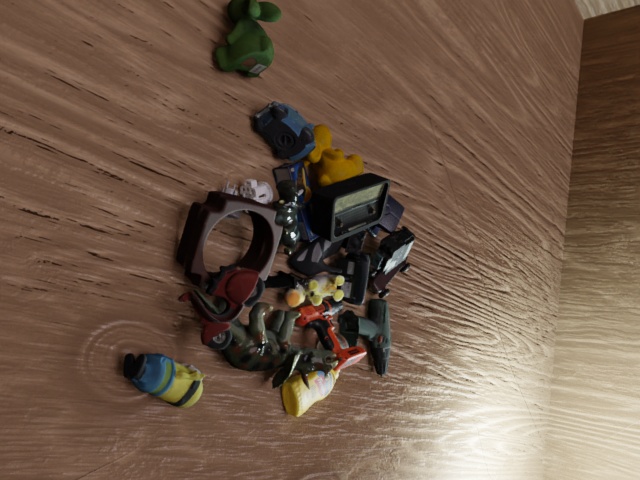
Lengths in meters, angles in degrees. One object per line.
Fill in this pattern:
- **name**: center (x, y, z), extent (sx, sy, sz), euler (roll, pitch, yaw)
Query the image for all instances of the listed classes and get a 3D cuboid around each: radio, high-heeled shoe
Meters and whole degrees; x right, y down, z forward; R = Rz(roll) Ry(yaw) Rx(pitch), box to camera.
- **radio**: center (0.080, -0.086, 1.383), extent (0.229, 0.073, 0.131), euler (-21, 127, -41)
- **high-heeled shoe**: center (-0.003, -0.004, 1.445), extent (0.145, 0.086, 0.249), euler (13, 50, -10)

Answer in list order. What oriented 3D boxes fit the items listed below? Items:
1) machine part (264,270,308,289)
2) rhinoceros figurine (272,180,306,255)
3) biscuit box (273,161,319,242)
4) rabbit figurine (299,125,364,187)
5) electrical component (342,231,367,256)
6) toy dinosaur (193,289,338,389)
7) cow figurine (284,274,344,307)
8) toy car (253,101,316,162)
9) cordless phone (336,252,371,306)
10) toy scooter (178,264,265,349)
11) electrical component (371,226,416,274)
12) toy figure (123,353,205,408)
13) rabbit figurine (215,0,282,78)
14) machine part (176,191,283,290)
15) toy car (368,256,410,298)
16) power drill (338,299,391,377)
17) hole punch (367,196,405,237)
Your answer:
- **machine part**: center (-0.104, 0.099, 1.307), extent (0.139, 0.084, 0.039), euler (-3, 108, -38)
- **rhinoceros figurine**: center (-0.078, -0.054, 1.289), extent (0.112, 0.073, 0.190), euler (-44, 146, -39)
- **biscuit box**: center (-0.054, -0.096, 1.370), extent (0.063, 0.059, 0.202), euler (-32, 113, -43)
- **rabbit figurine**: center (0.007, -0.219, 1.424), extent (0.162, 0.122, 0.173), euler (-21, 91, -37)
- **electrical component**: center (0.093, -0.008, 1.491), extent (0.048, 0.119, 0.074), euler (14, 105, -8)
- **toy dinosaur**: center (-0.146, 0.239, 1.231), extent (0.404, 0.131, 0.192), euler (20, 74, -38)
- **cow figurine**: center (-0.028, 0.127, 1.386), extent (0.167, 0.098, 0.068), euler (-8, 100, -29)
- **toy car**: center (-0.084, -0.279, 1.322), extent (0.161, 0.109, 0.103), euler (42, 37, -27)
- **cordless phone**: center (0.110, 0.102, 1.542), extent (0.184, 0.089, 0.146), euler (-13, 112, -72)
- **toy scooter**: center (-0.204, 0.117, 1.085), extent (0.135, 0.075, 0.184), euler (40, 70, -20)
- **electrical component**: center (0.210, 0.034, 1.582), extent (0.134, 0.058, 0.114), euler (-30, 149, -36)
- **toy figure**: center (-0.311, 0.277, 1.069), extent (0.180, 0.082, 0.089), euler (36, 82, -49)
- **rabbit figurine**: center (-0.168, -0.477, 1.204), extent (0.121, 0.159, 0.170), euler (-5, 78, -38)
- **machine part**: center (-0.194, 0.005, 1.156), extent (0.201, 0.087, 0.200), euler (10, 102, -44)
- **toy car**: center (0.209, 0.095, 1.664), extent (0.089, 0.053, 0.202), euler (52, 49, -8)
- **power drill**: center (0.140, 0.284, 1.565), extent (0.207, 0.086, 0.232), euler (11, 80, -43)
- **hole punch**: center (0.182, -0.081, 1.614), extent (0.115, 0.092, 0.142), euler (45, 61, -33)
